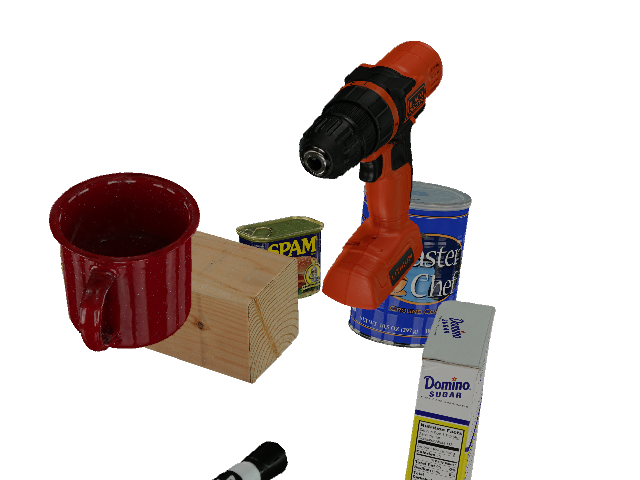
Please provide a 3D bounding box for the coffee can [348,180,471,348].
[{"bbox_3d":[0.085,0.020,1.029,0.103,0.140,0.103,6,14,-2],"label":"coffee can"}]

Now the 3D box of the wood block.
[{"bbox_3d":[-0.132,0.048,1.003,0.206,0.091,0.090,16,34,24],"label":"wood block"}]

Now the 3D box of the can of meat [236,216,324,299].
[{"bbox_3d":[-0.046,0.024,1.234,0.101,0.084,0.058,-12,21,-35],"label":"can of meat"}]

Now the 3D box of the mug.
[{"bbox_3d":[-0.126,0.022,0.680,0.093,0.081,0.117,8,38,4],"label":"mug"}]

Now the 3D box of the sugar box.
[{"bbox_3d":[0.087,0.139,0.751,0.048,0.176,0.093,8,23,12],"label":"sugar box"}]

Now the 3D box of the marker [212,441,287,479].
[{"bbox_3d":[-0.054,0.130,0.528,0.020,0.020,0.120,0,15,33],"label":"marker"}]

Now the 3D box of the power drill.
[{"bbox_3d":[0.038,-0.042,0.823,0.057,0.188,0.184,20,39,23],"label":"power drill"}]
